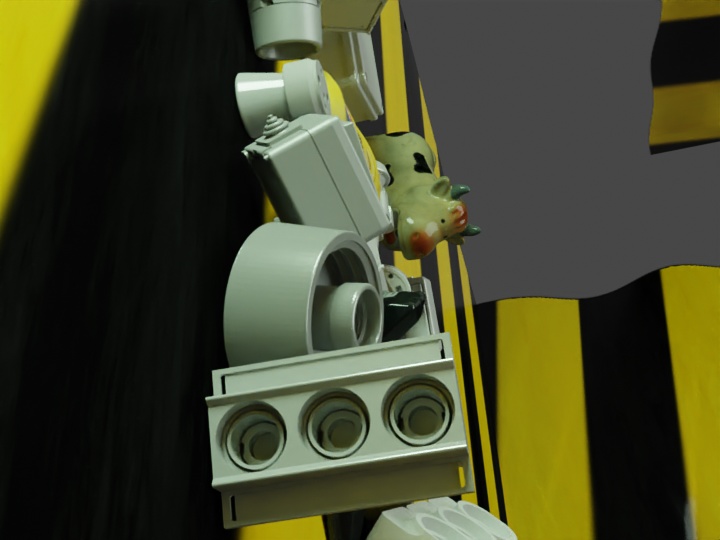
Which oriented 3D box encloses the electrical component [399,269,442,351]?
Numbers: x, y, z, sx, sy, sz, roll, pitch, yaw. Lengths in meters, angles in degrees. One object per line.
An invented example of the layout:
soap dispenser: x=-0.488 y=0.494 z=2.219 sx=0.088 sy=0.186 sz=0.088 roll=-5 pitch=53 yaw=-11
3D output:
electrical component: x=0.047 y=0.046 z=1.147 sx=0.061 sy=0.062 sz=0.096 roll=24 pitch=56 yaw=-80

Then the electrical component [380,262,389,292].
electrical component: x=0.000 y=0.000 z=0.966 sx=0.040 sy=0.040 sz=0.078 roll=-86 pitch=163 yaw=-60

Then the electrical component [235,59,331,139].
electrical component: x=-0.051 y=-0.116 z=0.723 sx=0.045 sy=0.055 sz=0.045 roll=-11 pitch=90 yaw=-81

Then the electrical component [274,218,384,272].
electrical component: x=-0.021 y=-0.021 z=0.782 sx=0.096 sy=0.061 sz=0.061 roll=-39 pitch=119 yaw=-80

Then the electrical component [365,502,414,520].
electrical component: x=0.026 y=0.152 z=0.867 sx=0.099 sy=0.064 sz=0.099 roll=-10 pitch=90 yaw=-81

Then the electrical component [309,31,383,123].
electrical component: x=-0.020 y=-0.206 z=1.034 sx=0.109 sy=0.056 sz=0.108 roll=43 pitch=38 yaw=-76

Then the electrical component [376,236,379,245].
electrical component: x=-0.012 y=-0.008 z=0.855 sx=0.055 sy=0.055 sz=0.047 roll=66 pitch=19 yaw=-56

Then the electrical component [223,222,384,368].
electrical component: x=-0.023 y=0.027 z=0.606 sx=0.108 sy=0.060 sz=0.108 roll=1 pitch=90 yaw=-65

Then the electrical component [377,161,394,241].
electrical component: x=0.001 y=-0.066 z=0.998 sx=0.078 sy=0.058 sz=0.057 roll=59 pitch=24 yaw=-65

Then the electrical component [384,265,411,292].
electrical component: x=0.023 y=0.022 z=1.047 sx=0.047 sy=0.055 sz=0.055 roll=-57 pitch=135 yaw=-83

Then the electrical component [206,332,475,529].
electrical component: x=-0.008 y=0.082 z=0.538 sx=0.063 sy=0.121 sz=0.078 roll=65 pitch=16 yaw=-68

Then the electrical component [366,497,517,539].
electrical component: x=0.066 y=0.219 z=0.807 sx=0.061 sy=0.089 sz=0.150 roll=-60 pitch=157 yaw=6

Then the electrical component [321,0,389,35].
electrical component: x=-0.030 y=-0.247 z=0.925 sx=0.061 sy=0.096 sz=0.061 roll=128 pitch=-42 yaw=-61

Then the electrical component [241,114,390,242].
electrical component: x=-0.028 y=-0.059 z=0.684 sx=0.096 sy=0.061 sz=0.062 roll=63 pitch=-14 yaw=-18

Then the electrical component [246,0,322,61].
electrical component: x=-0.055 y=-0.184 z=0.793 sx=0.055 sy=0.055 sz=0.047 roll=23 pitch=60 yaw=-80
